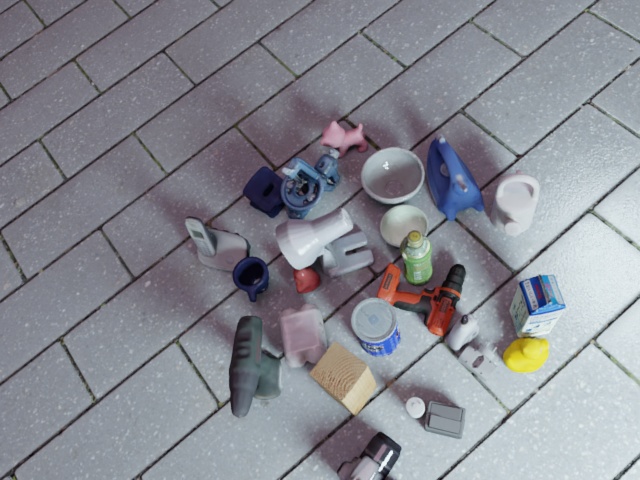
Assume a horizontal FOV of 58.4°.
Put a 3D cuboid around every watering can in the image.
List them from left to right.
[{"bbox_3d":[0.466,-0.091,1.358,0.101,0.194,0.173,-12,63,6],"label":"watering can"}]

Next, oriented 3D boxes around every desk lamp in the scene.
[{"bbox_3d":[0.013,0.005,1.395,0.203,0.214,0.118,-20,63,2],"label":"desk lamp"}]

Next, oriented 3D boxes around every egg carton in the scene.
[{"bbox_3d":[-0.040,0.230,1.381,0.107,0.069,0.150,-15,63,4],"label":"egg carton"}]

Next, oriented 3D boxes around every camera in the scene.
[{"bbox_3d":[0.125,0.488,1.208,0.142,0.101,0.137,32,75,23],"label":"camera"}]

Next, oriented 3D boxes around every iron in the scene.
[{"bbox_3d":[0.329,-0.186,1.460,0.118,0.142,0.258,-19,63,3],"label":"iron"}]

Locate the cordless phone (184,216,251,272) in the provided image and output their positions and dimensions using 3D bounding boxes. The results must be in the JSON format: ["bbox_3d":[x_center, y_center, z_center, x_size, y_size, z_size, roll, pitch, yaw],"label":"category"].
[{"bbox_3d":[-0.264,0.005,1.467,0.147,0.185,0.094,9,67,16],"label":"cordless phone"}]

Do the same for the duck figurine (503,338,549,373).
[{"bbox_3d":[0.457,0.247,1.262,0.104,0.086,0.077,-22,63,1],"label":"duck figurine"}]

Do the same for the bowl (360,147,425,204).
[{"bbox_3d":[0.193,-0.157,1.512,0.167,0.075,0.167,-4,64,10],"label":"bowl"}]

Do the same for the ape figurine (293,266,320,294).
[{"bbox_3d":[-0.042,0.092,1.433,0.076,0.092,0.078,16,69,18],"label":"ape figurine"}]

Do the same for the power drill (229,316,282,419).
[{"bbox_3d":[-0.148,0.297,1.293,0.075,0.209,0.229,-7,64,9],"label":"power drill"}]

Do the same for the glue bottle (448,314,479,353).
[{"bbox_3d":[0.319,0.195,1.265,0.078,0.173,0.037,-40,64,-8],"label":"glue bottle"}]

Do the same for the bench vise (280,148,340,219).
[{"bbox_3d":[-0.037,-0.173,1.485,0.121,0.220,0.207,16,69,18],"label":"bench vise"}]

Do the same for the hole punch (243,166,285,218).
[{"bbox_3d":[-0.139,-0.132,1.559,0.100,0.091,0.109,30,74,23],"label":"hole punch"}]

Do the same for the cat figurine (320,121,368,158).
[{"bbox_3d":[0.062,-0.286,1.576,0.127,0.118,0.067,-17,63,3],"label":"cat figurine"}]

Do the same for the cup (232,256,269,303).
[{"bbox_3d":[-0.163,0.111,1.447,0.091,0.095,0.117,-12,63,6],"label":"cup"}]
